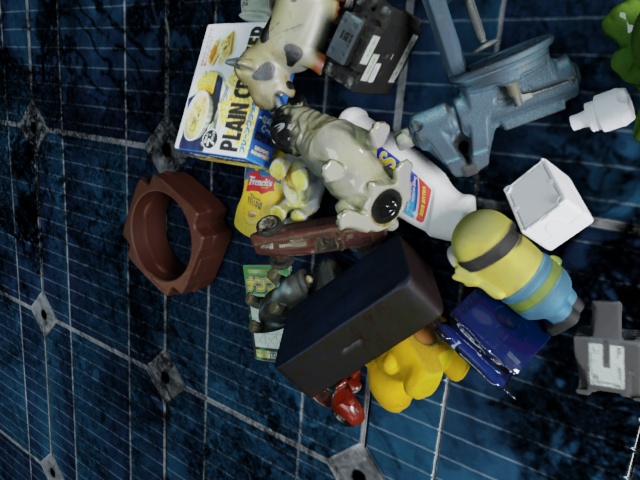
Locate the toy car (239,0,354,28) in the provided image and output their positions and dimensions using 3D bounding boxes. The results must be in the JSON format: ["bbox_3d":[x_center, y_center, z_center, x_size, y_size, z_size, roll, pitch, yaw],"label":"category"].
[{"bbox_3d":[-0.039,-0.359,0.804,0.202,0.056,0.073,15,107,33],"label":"toy car"}]

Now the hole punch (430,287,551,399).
[{"bbox_3d":[0.223,0.116,0.682,0.142,0.115,0.092,46,114,19],"label":"hole punch"}]

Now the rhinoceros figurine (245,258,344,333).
[{"bbox_3d":[-0.039,0.093,0.862,0.190,0.112,0.073,-38,48,35],"label":"rhinoceros figurine"}]

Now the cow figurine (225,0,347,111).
[{"bbox_3d":[-0.047,-0.271,0.732,0.127,0.085,0.194,21,107,-3],"label":"cow figurine"}]

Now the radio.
[{"bbox_3d":[0.048,0.100,0.730,0.229,0.131,0.073,-36,111,21],"label":"radio"}]

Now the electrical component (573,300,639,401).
[{"bbox_3d":[0.340,0.125,0.636,0.075,0.048,0.119,-4,96,35],"label":"electrical component"}]

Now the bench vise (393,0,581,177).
[{"bbox_3d":[0.172,-0.206,0.633,0.224,0.129,0.240,-15,108,29],"label":"bench vise"}]

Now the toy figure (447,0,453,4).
[{"bbox_3d":[0.118,-0.366,0.691,0.154,0.064,0.057,58,161,17],"label":"toy figure"}]

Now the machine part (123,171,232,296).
[{"bbox_3d":[-0.272,-0.013,1.023,0.202,0.087,0.200,38,119,22],"label":"machine part"}]

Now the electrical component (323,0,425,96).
[{"bbox_3d":[0.067,-0.254,0.702,0.058,0.134,0.114,38,117,23],"label":"electrical component"}]

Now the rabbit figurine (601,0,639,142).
[{"bbox_3d":[0.329,-0.174,0.508,0.121,0.170,0.159,-1,98,36],"label":"rabbit figurine"}]

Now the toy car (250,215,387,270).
[{"bbox_3d":[-0.002,-0.002,0.790,0.202,0.053,0.089,-9,136,5],"label":"toy car"}]

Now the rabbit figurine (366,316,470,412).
[{"bbox_3d":[0.111,0.177,0.773,0.162,0.122,0.173,40,136,26],"label":"rabbit figurine"}]

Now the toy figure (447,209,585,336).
[{"bbox_3d":[0.238,0.034,0.647,0.180,0.082,0.089,37,124,2],"label":"toy figure"}]

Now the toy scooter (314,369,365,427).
[{"bbox_3d":[0.012,0.211,0.851,0.184,0.075,0.135,48,154,13],"label":"toy scooter"}]

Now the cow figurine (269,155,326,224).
[{"bbox_3d":[-0.026,-0.061,0.844,0.068,0.098,0.167,22,130,24],"label":"cow figurine"}]

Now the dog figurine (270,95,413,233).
[{"bbox_3d":[0.022,-0.100,0.725,0.191,0.121,0.172,39,154,52],"label":"dog figurine"}]
